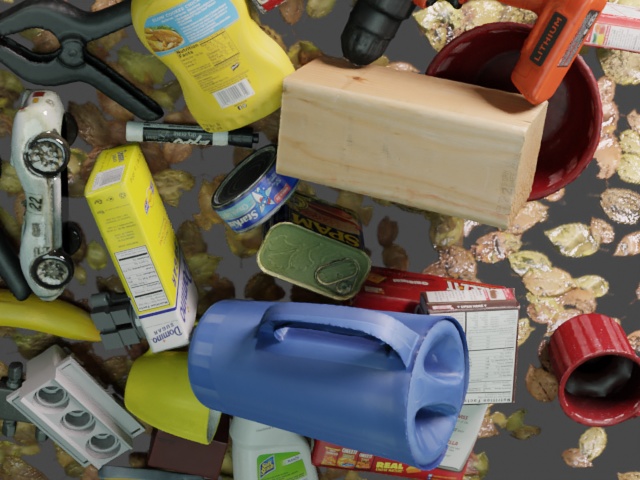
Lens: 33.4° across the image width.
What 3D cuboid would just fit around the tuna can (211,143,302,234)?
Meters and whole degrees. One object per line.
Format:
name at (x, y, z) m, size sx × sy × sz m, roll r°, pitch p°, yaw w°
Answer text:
tuna can at (-0.058, -0.048, 0.971) m, size 0.086 × 0.086 × 0.033 m, roll -36°, pitch 112°, yaw 17°

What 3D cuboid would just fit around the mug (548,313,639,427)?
mug at (0.286, 0.135, 1.080) m, size 0.093 × 0.081 × 0.117 m, roll -40°, pitch 112°, yaw 18°

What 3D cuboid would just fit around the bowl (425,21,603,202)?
bowl at (0.170, -0.117, 0.938) m, size 0.162 × 0.055 × 0.162 m, roll 10°, pitch 117°, yaw 20°

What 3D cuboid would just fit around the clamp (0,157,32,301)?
clamp at (-0.355, -0.043, 0.994) m, size 0.164 × 0.036 × 0.210 m, roll 4°, pitch 115°, yaw 3°

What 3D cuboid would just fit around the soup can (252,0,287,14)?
soup can at (-0.018, -0.240, 0.877) m, size 0.102 × 0.068 × 0.068 m, roll -27°, pitch 116°, yaw 12°

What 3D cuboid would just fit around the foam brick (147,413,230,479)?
foam brick at (-0.138, 0.211, 1.130) m, size 0.078 × 0.051 × 0.053 m, roll 14°, pitch 117°, yaw -9°

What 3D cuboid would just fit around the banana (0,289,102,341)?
banana at (-0.315, 0.076, 1.064) m, size 0.198 × 0.037 × 0.069 m, roll -1°, pitch 143°, yaw 2°

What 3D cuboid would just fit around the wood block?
wood block at (0.077, -0.087, 0.906) m, size 0.206 × 0.090 × 0.090 m, roll 15°, pitch 118°, yaw 18°

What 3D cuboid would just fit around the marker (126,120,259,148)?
marker at (-0.117, -0.097, 0.980) m, size 0.121 × 0.020 × 0.020 m, roll 3°, pitch 119°, yaw -3°

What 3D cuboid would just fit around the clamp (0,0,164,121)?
clamp at (-0.209, -0.160, 0.934) m, size 0.171 × 0.039 × 0.120 m, roll 0°, pitch 113°, yaw -4°

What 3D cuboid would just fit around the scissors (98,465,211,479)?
scissors at (-0.155, 0.263, 1.171) m, size 0.201 × 0.016 × 0.096 m, roll 16°, pitch 161°, yaw -36°

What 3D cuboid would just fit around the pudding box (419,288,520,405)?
pudding box at (0.140, 0.103, 1.006) m, size 0.090 × 0.039 × 0.113 m, roll -3°, pitch 119°, yaw -2°

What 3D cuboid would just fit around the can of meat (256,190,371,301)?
can of meat at (-0.006, 0.001, 0.999) m, size 0.102 × 0.084 × 0.057 m, roll 21°, pitch 116°, yaw -12°

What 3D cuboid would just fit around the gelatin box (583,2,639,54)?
gelatin box at (0.242, -0.181, 0.902) m, size 0.073 × 0.089 × 0.030 m, roll 8°, pitch 111°, yaw -5°

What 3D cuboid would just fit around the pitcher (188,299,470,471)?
pitcher at (0.001, 0.113, 0.960) m, size 0.243 × 0.144 × 0.149 m, roll 6°, pitch 102°, yaw 29°

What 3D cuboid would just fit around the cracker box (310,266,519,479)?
cracker box at (0.090, 0.139, 1.085) m, size 0.164 × 0.072 × 0.214 m, roll 9°, pitch 117°, yaw -8°

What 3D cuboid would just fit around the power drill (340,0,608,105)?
power drill at (0.120, -0.189, 0.866) m, size 0.188 × 0.057 × 0.185 m, roll 36°, pitch 116°, yaw 17°

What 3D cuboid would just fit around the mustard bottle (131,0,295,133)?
mustard bottle at (-0.101, -0.181, 0.890) m, size 0.096 × 0.058 × 0.191 m, roll -21°, pitch 131°, yaw 16°

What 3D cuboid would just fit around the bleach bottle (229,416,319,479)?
bleach bottle at (-0.042, 0.252, 1.144) m, size 0.102 × 0.068 × 0.251 m, roll -16°, pitch 115°, yaw -27°

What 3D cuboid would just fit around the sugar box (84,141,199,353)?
sugar box at (-0.162, 0.007, 0.994) m, size 0.048 × 0.093 × 0.176 m, roll -16°, pitch 119°, yaw 9°
